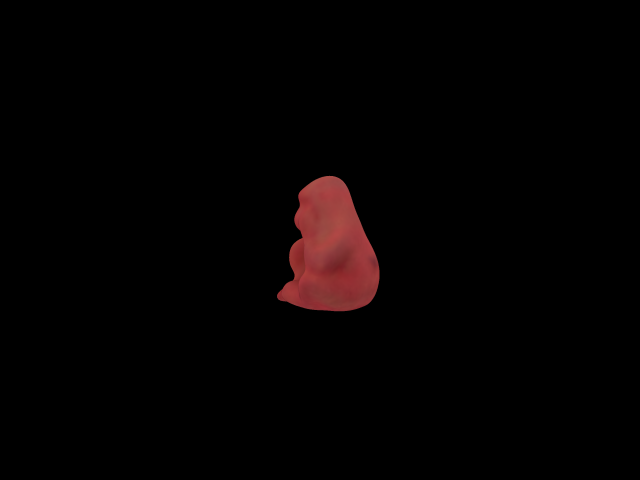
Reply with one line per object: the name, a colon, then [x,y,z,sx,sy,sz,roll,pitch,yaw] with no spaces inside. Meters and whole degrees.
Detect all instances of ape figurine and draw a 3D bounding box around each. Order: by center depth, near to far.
ape figurine: [0.004,0.001,0.400,0.076,0.092,0.078,1,7,9]
